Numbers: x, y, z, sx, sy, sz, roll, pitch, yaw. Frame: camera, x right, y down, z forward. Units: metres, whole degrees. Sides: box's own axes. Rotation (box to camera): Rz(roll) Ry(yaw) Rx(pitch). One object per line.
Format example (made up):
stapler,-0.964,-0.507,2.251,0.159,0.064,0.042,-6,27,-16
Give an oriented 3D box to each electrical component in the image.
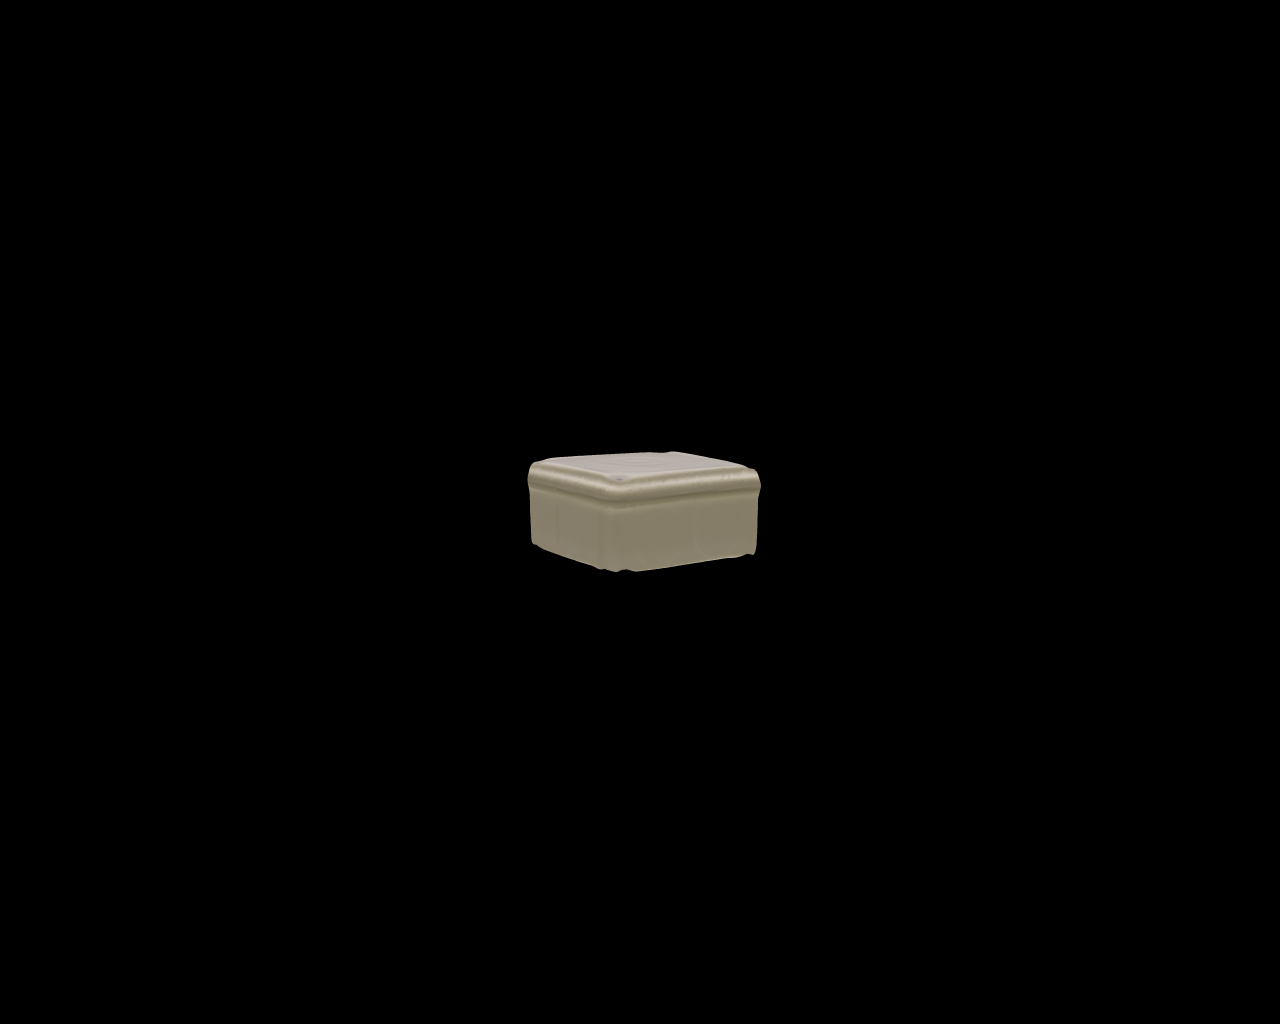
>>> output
electrical component,0.001,-0.003,0.650,0.109,0.056,0.109,-6,11,-31
